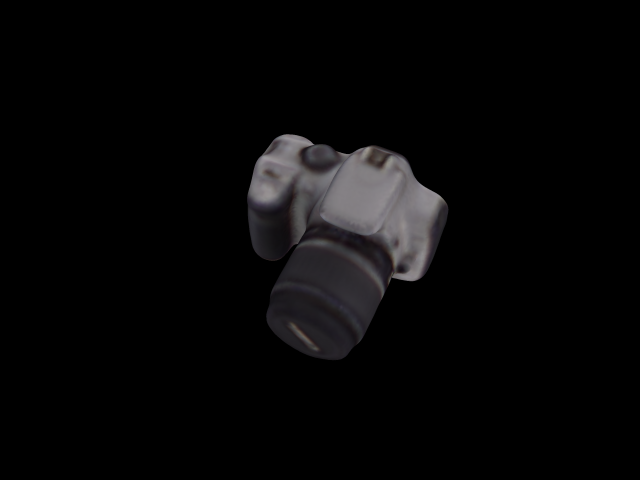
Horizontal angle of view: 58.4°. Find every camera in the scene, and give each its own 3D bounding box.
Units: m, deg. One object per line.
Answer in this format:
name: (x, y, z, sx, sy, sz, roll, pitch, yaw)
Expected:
camera: (0.004, 0.001, 0.400, 0.143, 0.101, 0.137, 21, 58, 14)
